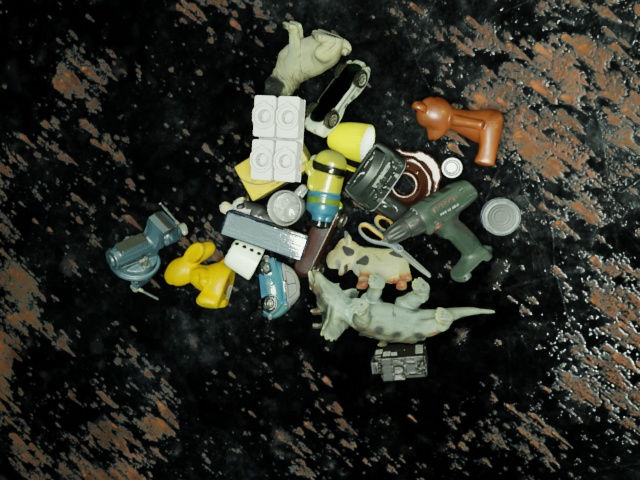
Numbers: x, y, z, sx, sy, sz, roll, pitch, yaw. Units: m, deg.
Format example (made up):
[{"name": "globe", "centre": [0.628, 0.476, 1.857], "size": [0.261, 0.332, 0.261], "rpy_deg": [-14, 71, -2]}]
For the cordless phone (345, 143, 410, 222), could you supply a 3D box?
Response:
[{"name": "cordless phone", "centre": [0.162, -0.114, 1.196], "size": [0.184, 0.089, 0.146], "rpy_deg": [33, 106, -5]}]

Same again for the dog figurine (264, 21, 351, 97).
[{"name": "dog figurine", "centre": [-0.033, -0.389, 1.245], "size": [0.172, 0.121, 0.190], "rpy_deg": [21, 116, 12]}]

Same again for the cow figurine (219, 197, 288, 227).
[{"name": "cow figurine", "centre": [-0.163, -0.060, 1.324], "size": [0.167, 0.068, 0.098], "rpy_deg": [37, 98, 1]}]

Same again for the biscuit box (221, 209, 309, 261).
[{"name": "biscuit box", "centre": [-0.129, -0.014, 1.262], "size": [0.203, 0.059, 0.062], "rpy_deg": [19, 95, 1]}]

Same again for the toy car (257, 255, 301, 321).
[{"name": "toy car", "centre": [-0.100, 0.115, 1.327], "size": [0.103, 0.109, 0.161], "rpy_deg": [-5, 85, -9]}]

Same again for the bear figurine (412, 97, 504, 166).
[{"name": "bear figurine", "centre": [0.295, -0.240, 1.176], "size": [0.196, 0.120, 0.131], "rpy_deg": [10, 104, 12]}]

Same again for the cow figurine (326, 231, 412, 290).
[{"name": "cow figurine", "centre": [0.112, 0.048, 1.264], "size": [0.195, 0.085, 0.127], "rpy_deg": [2, 57, 0]}]

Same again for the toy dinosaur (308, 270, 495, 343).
[{"name": "toy dinosaur", "centre": [0.160, 0.172, 1.195], "size": [0.405, 0.192, 0.131], "rpy_deg": [15, 56, -4]}]

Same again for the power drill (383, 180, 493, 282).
[{"name": "power drill", "centre": [0.274, -0.006, 1.194], "size": [0.232, 0.086, 0.207], "rpy_deg": [-40, 102, -6]}]

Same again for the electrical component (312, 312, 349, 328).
[{"name": "electrical component", "centre": [0.026, 0.198, 1.344], "size": [0.094, 0.021, 0.063], "rpy_deg": [0, 97, 13]}]

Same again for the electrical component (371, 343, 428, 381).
[{"name": "electrical component", "centre": [0.189, 0.288, 1.274], "size": [0.134, 0.115, 0.058], "rpy_deg": [-7, 92, 13]}]

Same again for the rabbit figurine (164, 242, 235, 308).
[{"name": "rabbit figurine", "centre": [-0.307, 0.084, 1.349], "size": [0.173, 0.122, 0.162], "rpy_deg": [12, 95, 11]}]

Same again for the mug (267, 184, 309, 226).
[{"name": "mug", "centre": [-0.067, -0.089, 1.279], "size": [0.081, 0.107, 0.109], "rpy_deg": [35, 99, 4]}]

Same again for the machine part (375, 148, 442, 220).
[{"name": "machine part", "centre": [0.196, -0.128, 1.244], "size": [0.180, 0.056, 0.179], "rpy_deg": [2, 99, 13]}]

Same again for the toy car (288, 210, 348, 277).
[{"name": "toy car", "centre": [-0.003, -0.004, 1.304], "size": [0.089, 0.053, 0.202], "rpy_deg": [28, 99, 20]}]

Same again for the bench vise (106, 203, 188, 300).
[{"name": "bench vise", "centre": [-0.440, 0.041, 1.363], "size": [0.129, 0.224, 0.240], "rpy_deg": [34, 133, 10]}]

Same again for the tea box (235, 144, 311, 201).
[{"name": "tea box", "centre": [-0.106, -0.176, 1.295], "size": [0.170, 0.068, 0.098], "rpy_deg": [-30, 91, 15]}]

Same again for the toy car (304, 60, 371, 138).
[{"name": "toy car", "centre": [0.039, -0.325, 1.225], "size": [0.074, 0.056, 0.201], "rpy_deg": [32, 83, 31]}]

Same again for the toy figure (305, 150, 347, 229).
[{"name": "toy figure", "centre": [0.015, -0.115, 1.230], "size": [0.089, 0.082, 0.180], "rpy_deg": [6, 90, 25]}]

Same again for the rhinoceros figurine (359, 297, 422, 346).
[{"name": "rhinoceros figurine", "centre": [0.154, 0.193, 1.290], "size": [0.190, 0.073, 0.112], "rpy_deg": [0, 99, 12]}]
